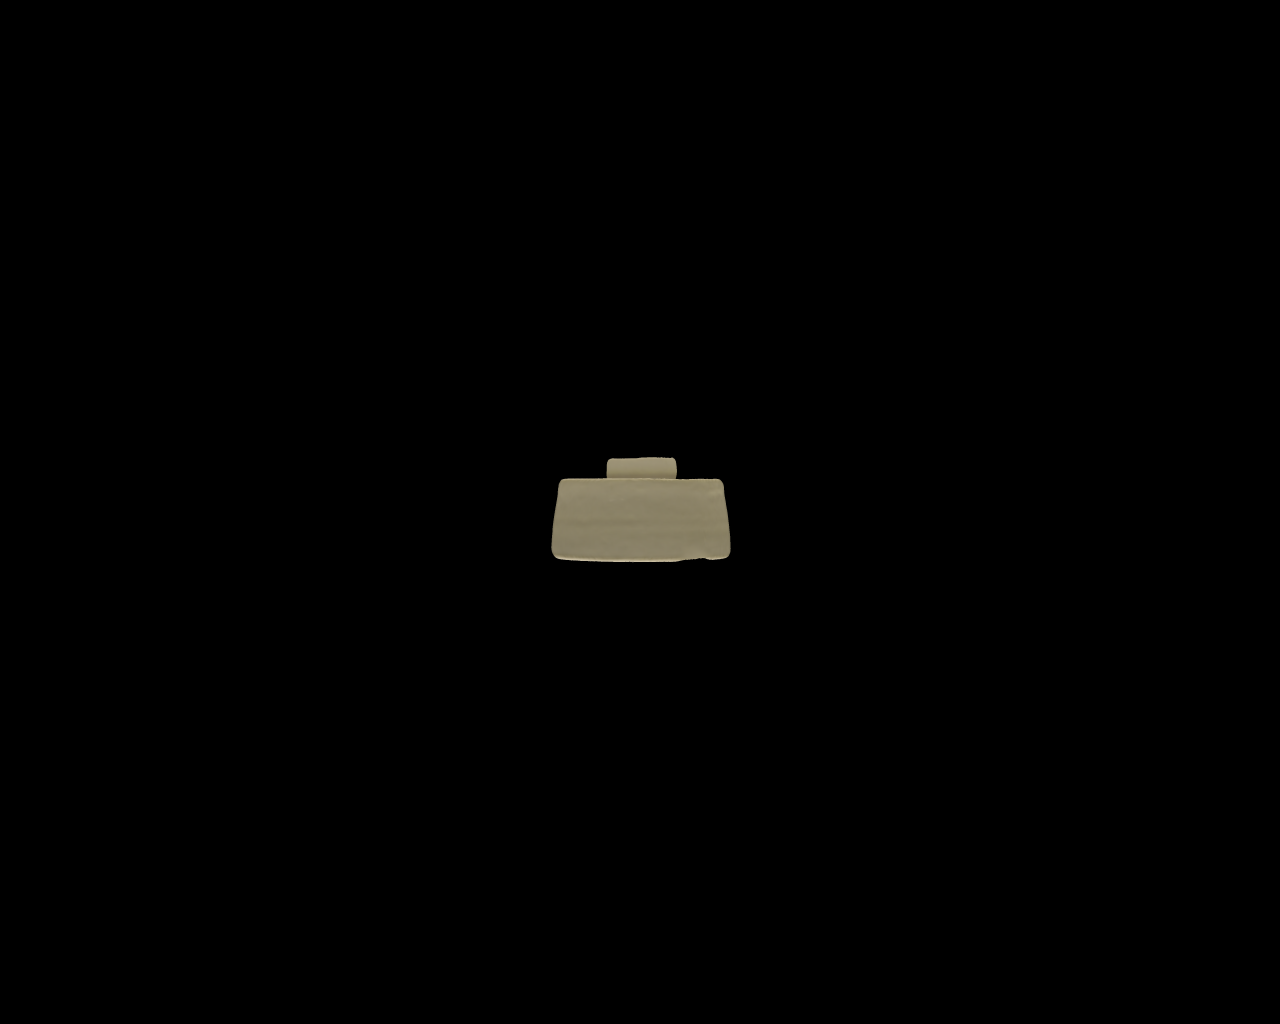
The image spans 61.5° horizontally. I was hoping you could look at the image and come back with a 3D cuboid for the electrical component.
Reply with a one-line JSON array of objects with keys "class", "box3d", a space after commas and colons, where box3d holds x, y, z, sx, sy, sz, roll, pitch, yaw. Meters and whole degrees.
[{"class": "electrical component", "box3d": [0.001, -0.003, 0.650, 0.108, 0.060, 0.108, 0, 0, 0]}]
